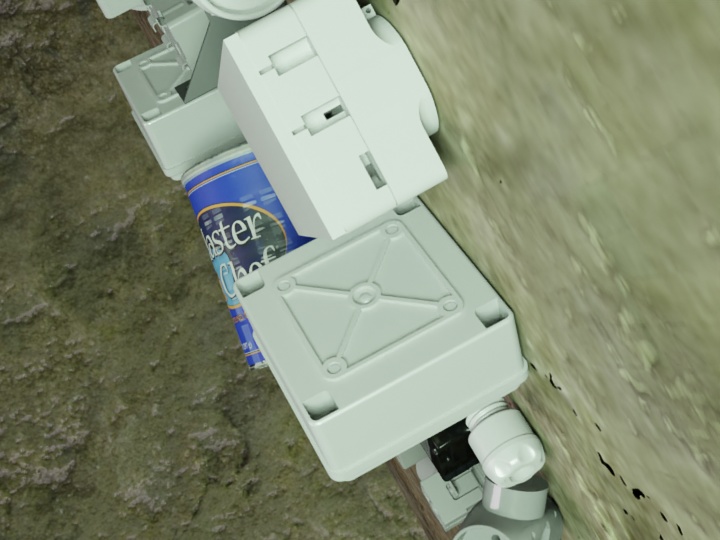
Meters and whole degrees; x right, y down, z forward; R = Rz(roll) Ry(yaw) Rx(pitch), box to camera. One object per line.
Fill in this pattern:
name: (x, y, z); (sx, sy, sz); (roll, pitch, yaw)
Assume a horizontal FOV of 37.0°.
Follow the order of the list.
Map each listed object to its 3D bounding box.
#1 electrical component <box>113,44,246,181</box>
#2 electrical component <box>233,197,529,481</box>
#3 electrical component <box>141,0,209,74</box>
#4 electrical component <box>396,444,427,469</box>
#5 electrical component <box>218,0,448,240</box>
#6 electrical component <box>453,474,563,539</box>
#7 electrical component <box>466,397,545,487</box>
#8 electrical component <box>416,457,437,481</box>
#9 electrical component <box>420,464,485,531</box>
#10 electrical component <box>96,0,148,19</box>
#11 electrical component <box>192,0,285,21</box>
electrical component: (-0.116, -0.132, 0.803); (0.108, 0.109, 0.056); (54, 168, 49)
electrical component: (0.009, 0.030, 0.530); (0.108, 0.109, 0.056); (55, 169, 43)
electrical component: (-0.119, -0.190, 0.762); (0.121, 0.063, 0.078); (53, 171, 49)
electrical component: (0.028, 0.102, 0.940); (0.108, 0.056, 0.108); (57, 173, 33)
electrical component: (-0.015, -0.068, 0.491); (0.089, 0.062, 0.150); (61, 174, -6)
electrical component: (0.088, 0.141, 0.625); (0.077, 0.043, 0.079); (-11, -70, -62)
electrical component: (0.075, 0.088, 0.598); (0.061, 0.035, 0.035); (60, 175, 33)
electrical component: (0.080, 0.181, 0.958); (0.044, 0.044, 0.065); (62, 169, -11)
electrical component: (0.080, 0.168, 0.824); (0.048, 0.055, 0.066); (59, 174, 20)
electrical component: (-0.169, -0.239, 0.826); (0.050, 0.089, 0.055); (56, 173, 37)
electrical component: (-0.061, -0.152, 0.503); (0.057, 0.058, 0.078); (58, 173, 49)
